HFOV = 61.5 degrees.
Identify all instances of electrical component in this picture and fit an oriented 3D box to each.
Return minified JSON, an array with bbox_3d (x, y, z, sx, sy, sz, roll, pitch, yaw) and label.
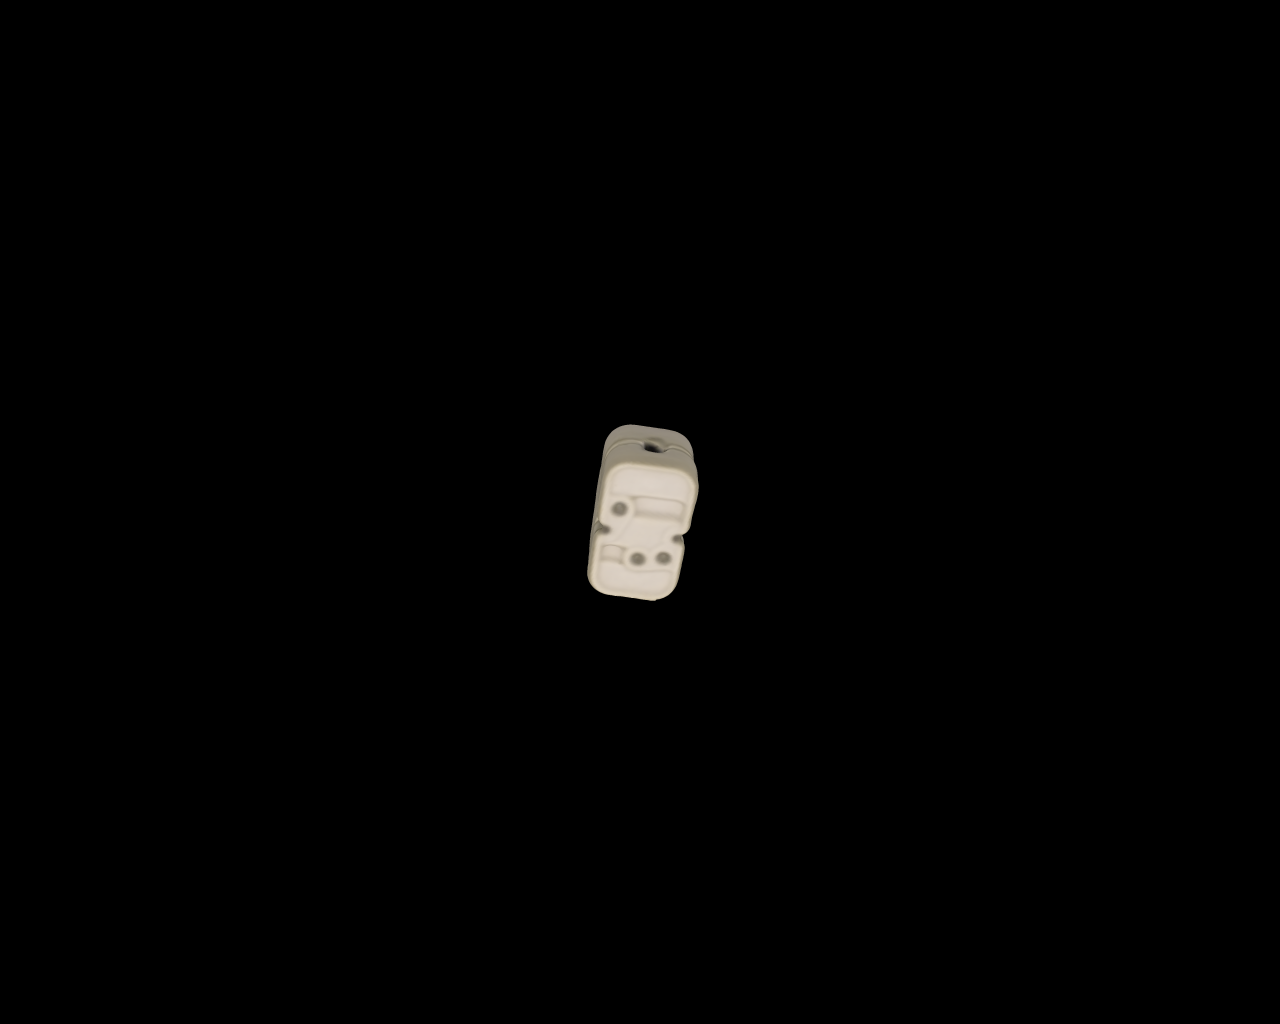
[{"bbox_3d":[0.001,-0.003,0.650,0.054,0.095,0.059,7,32,-5],"label":"electrical component"}]
